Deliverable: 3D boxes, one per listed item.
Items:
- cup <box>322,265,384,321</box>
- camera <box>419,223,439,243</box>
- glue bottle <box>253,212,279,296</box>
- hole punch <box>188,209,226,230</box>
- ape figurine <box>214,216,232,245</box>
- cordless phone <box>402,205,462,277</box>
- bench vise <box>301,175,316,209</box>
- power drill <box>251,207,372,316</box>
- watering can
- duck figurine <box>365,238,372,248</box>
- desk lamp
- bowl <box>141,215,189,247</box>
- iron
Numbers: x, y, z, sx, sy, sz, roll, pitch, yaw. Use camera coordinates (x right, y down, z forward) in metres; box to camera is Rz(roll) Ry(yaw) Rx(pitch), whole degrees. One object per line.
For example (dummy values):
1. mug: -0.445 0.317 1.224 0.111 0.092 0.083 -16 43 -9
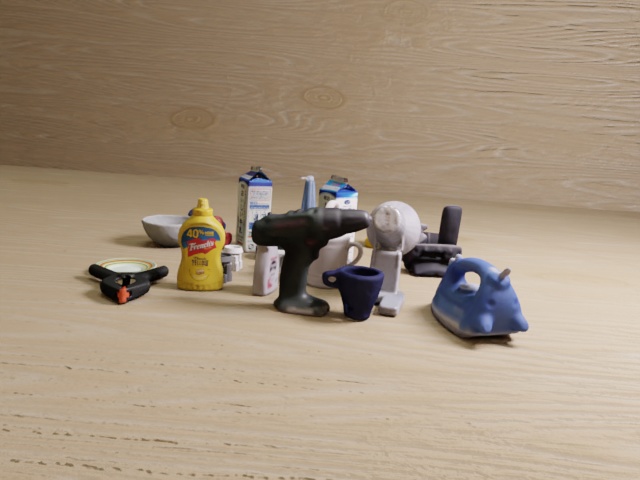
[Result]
1. cup: 0.060 0.103 1.088 0.118 0.095 0.091 3 11 -7
2. camera: 0.301 0.004 1.675 0.136 0.101 0.143 5 11 3
3. glue bottle: -0.111 0.027 1.206 0.037 0.173 0.078 7 11 14
4. hole punch: -0.337 -0.048 1.716 0.101 0.091 0.109 6 11 7
5. ape figurine: -0.287 -0.022 1.601 0.077 0.092 0.076 9 12 22
6. cordless phone: 0.295 -0.002 1.480 0.148 0.185 0.094 2 11 -11
7. bench vise: -0.021 -0.063 1.579 0.122 0.220 0.207 0 12 -21
8. power drill: -0.021 0.035 1.105 0.229 0.208 0.076 6 11 9
9. watering can: 0.011 0.005 1.310 0.173 0.194 0.101 4 11 -2
10. duck figurine: 0.183 -0.022 1.797 0.077 0.086 0.105 10 13 28
11. desk lamp: 0.142 0.027 1.199 0.117 0.213 0.203 7 11 13
12. bowl: -0.410 -0.021 1.594 0.167 0.075 0.167 4 11 -1
13. iron: 0.287 0.094 1.099 0.119 0.141 0.257 1 12 -18
